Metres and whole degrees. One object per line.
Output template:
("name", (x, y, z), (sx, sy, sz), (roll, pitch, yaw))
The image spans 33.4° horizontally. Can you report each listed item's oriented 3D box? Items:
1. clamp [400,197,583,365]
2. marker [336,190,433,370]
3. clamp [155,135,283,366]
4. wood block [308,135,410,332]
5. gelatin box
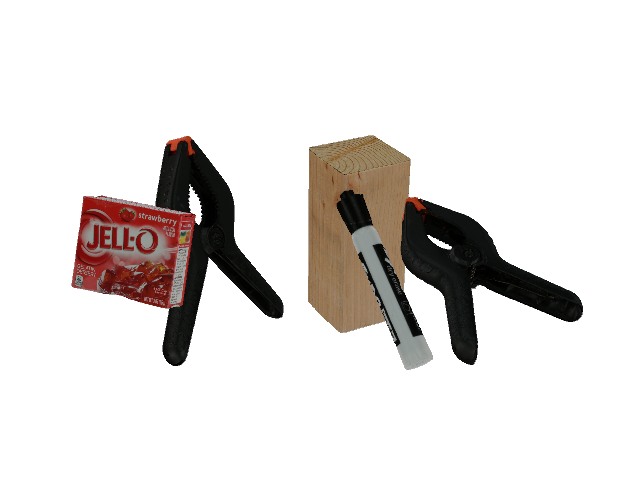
("clamp", (0.129, 0.024, 0.867), (0.120, 0.039, 0.171), (-7, 47, -25))
("marker", (0.039, 0.022, 0.670), (0.020, 0.121, 0.020), (-20, -17, -7))
("clamp", (-0.105, 0.003, 1.036), (0.036, 0.210, 0.164), (-9, 1, 37))
("wood block", (0.043, -0.008, 1.264), (0.090, 0.206, 0.090), (-13, 30, -24))
("gelatin box", (-0.145, 0.008, 0.824), (0.089, 0.073, 0.030), (12, 6, 19))
